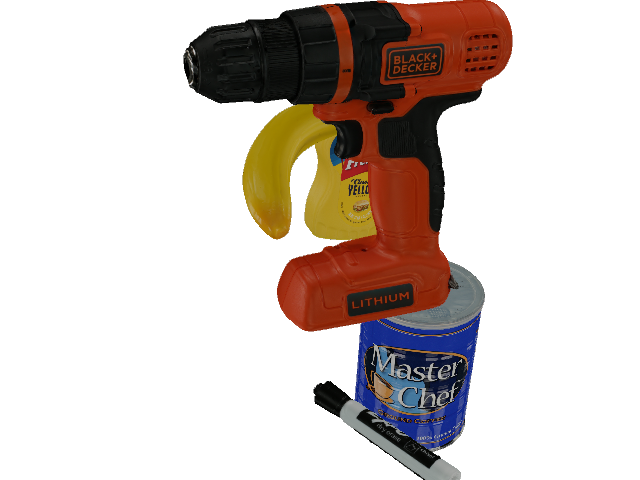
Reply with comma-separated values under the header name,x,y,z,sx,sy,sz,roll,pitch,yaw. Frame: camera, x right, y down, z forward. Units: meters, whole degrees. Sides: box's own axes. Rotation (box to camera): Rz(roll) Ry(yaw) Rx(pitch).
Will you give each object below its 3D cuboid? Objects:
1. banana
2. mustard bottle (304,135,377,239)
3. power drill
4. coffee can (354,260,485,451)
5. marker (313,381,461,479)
name,x,y,z,sx,sy,sz,roll,pitch,yaw
banana,-0.024,-0.067,0.860,0.070,0.037,0.197,14,37,16
mustard bottle,0.040,-0.095,1.118,0.096,0.192,0.058,-4,31,-20
power drill,0.015,-0.042,0.603,0.184,0.188,0.057,-8,32,-18
coffee can,0.083,0.099,0.930,0.103,0.140,0.103,2,31,-2
marker,0.042,0.131,0.721,0.121,0.020,0.020,31,18,32
